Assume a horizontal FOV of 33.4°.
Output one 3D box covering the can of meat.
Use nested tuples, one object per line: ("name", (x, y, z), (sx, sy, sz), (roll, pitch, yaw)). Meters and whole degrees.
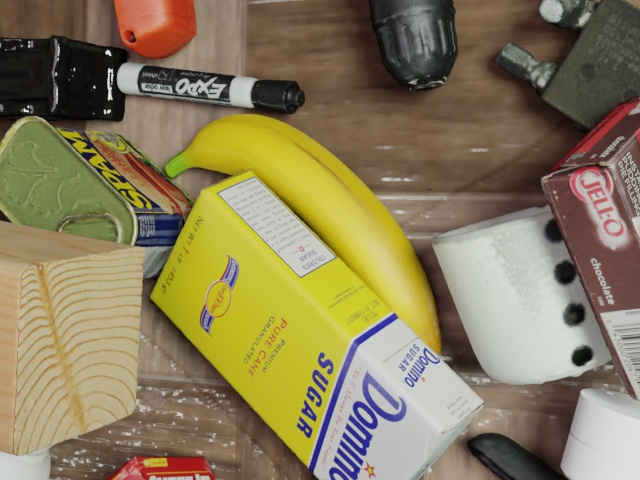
("can of meat", (-0.124, -0.021, 0.607), (0.102, 0.083, 0.057), (43, 106, 17))

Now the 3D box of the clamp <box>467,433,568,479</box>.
("clamp", (0.158, 0.184, 0.489), (0.210, 0.036, 0.164), (7, 67, 18))

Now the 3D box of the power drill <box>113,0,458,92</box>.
("power drill", (-0.022, -0.156, 0.576), (0.188, 0.057, 0.184), (-11, 86, 22))

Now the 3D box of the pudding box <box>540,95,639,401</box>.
("pudding box", (0.148, 0.001, 0.464), (0.039, 0.089, 0.113), (-10, 110, 43))

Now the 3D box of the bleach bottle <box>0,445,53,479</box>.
("bleach bottle", (-0.230, 0.177, 0.621), (0.251, 0.068, 0.103), (-42, 54, 24))

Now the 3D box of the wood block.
("wood block", (-0.203, 0.036, 0.554), (0.206, 0.090, 0.091), (10, 100, 27))

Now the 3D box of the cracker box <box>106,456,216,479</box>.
("cracker box", (-0.097, 0.251, 0.582), (0.164, 0.072, 0.214), (-40, 61, 19))

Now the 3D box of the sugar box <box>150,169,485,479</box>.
("sugar box", (-0.007, 0.057, 0.561), (0.176, 0.048, 0.093), (46, 132, 18))

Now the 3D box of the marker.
("marker", (-0.063, -0.087, 0.610), (0.121, 0.020, 0.020), (11, 95, 27))

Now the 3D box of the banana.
("banana", (-0.002, -0.015, 0.582), (0.198, 0.037, 0.070), (38, 134, 22))
